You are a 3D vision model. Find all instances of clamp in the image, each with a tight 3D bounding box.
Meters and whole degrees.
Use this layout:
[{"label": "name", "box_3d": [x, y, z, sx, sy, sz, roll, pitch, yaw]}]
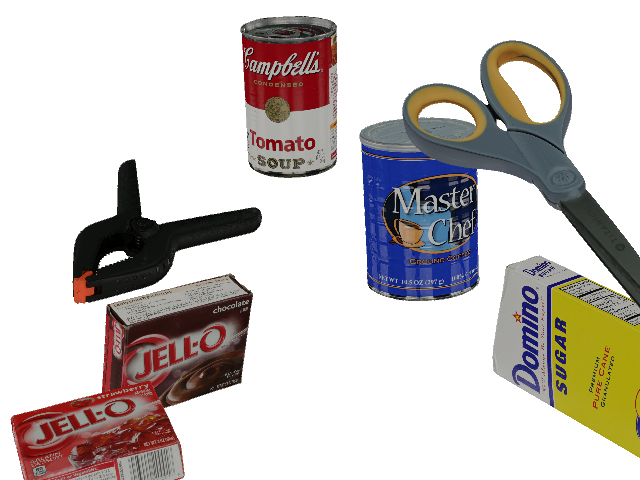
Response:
[{"label": "clamp", "box_3d": [-0.179, -0.009, 1.034, 0.165, 0.036, 0.209, 25, 39, 22]}]

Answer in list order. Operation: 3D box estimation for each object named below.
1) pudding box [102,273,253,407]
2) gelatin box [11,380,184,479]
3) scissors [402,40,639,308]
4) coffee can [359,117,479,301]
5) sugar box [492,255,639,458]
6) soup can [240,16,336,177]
[{"label": "pudding box", "box_3d": [-0.111, 0.081, 0.826, 0.113, 0.090, 0.039, -16, 40, -36]}, {"label": "gelatin box", "box_3d": [-0.133, 0.121, 0.632, 0.089, 0.030, 0.073, -12, 26, -18]}, {"label": "scissors", "box_3d": [0.095, -0.027, 0.510, 0.096, 0.202, 0.016, -11, -43, 5]}, {"label": "coffee can", "box_3d": [0.089, -0.030, 0.948, 0.103, 0.140, 0.103, -3, 19, 1]}, {"label": "sugar box", "box_3d": [0.201, 0.086, 0.749, 0.048, 0.093, 0.176, -16, 30, -39]}, {"label": "soup can", "box_3d": [-0.022, -0.104, 0.769, 0.068, 0.102, 0.068, -1, 25, 0]}]
